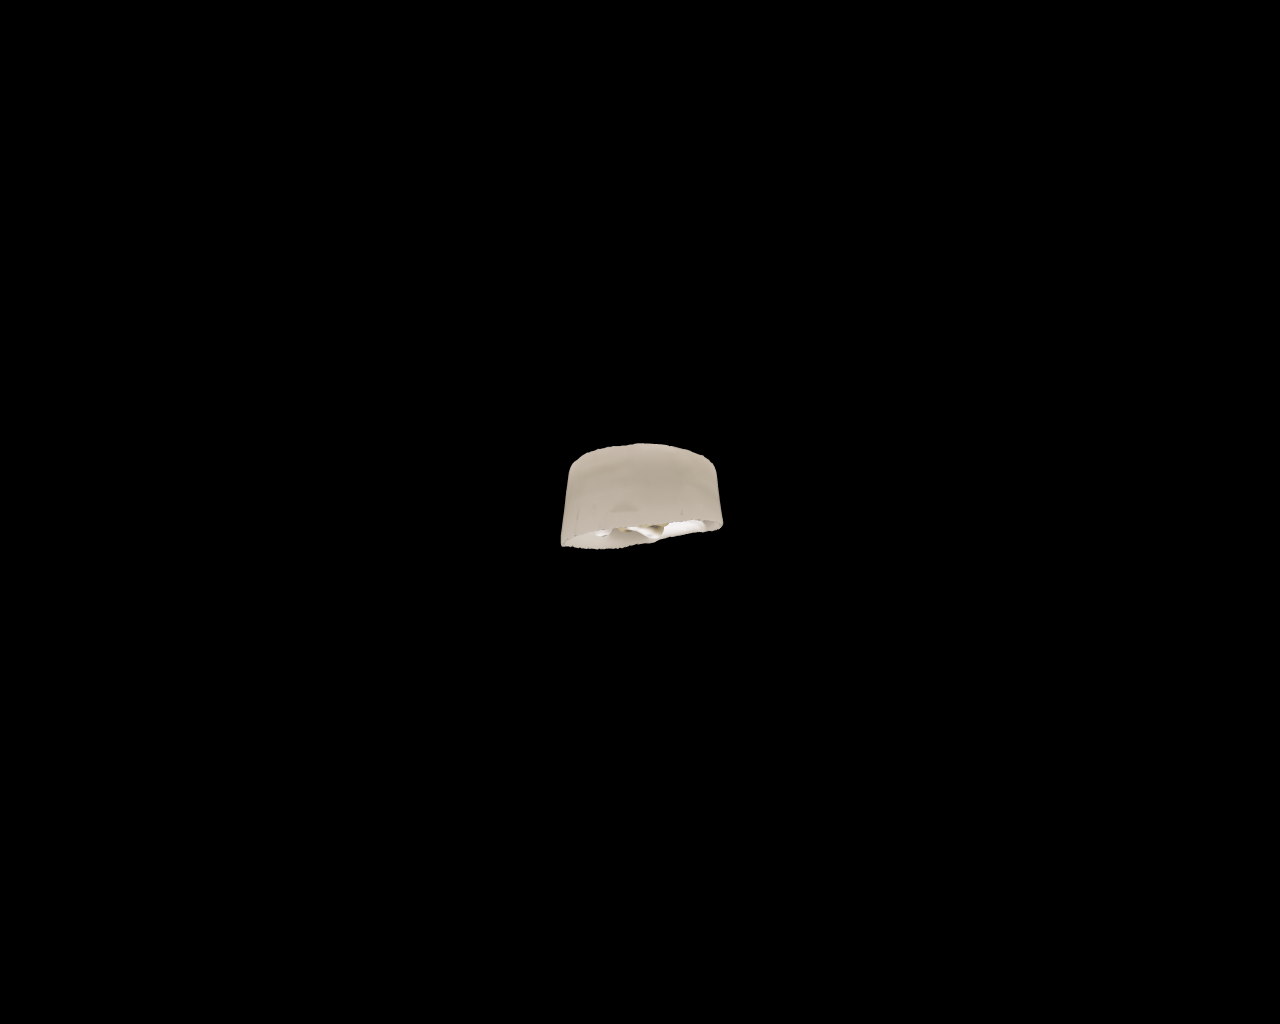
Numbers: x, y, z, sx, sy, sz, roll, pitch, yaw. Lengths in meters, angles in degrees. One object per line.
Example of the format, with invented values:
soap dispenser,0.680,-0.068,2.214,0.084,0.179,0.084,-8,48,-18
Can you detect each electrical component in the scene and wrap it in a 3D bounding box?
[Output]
electrical component,0.001,-0.003,0.650,0.099,0.064,0.099,0,-19,0
